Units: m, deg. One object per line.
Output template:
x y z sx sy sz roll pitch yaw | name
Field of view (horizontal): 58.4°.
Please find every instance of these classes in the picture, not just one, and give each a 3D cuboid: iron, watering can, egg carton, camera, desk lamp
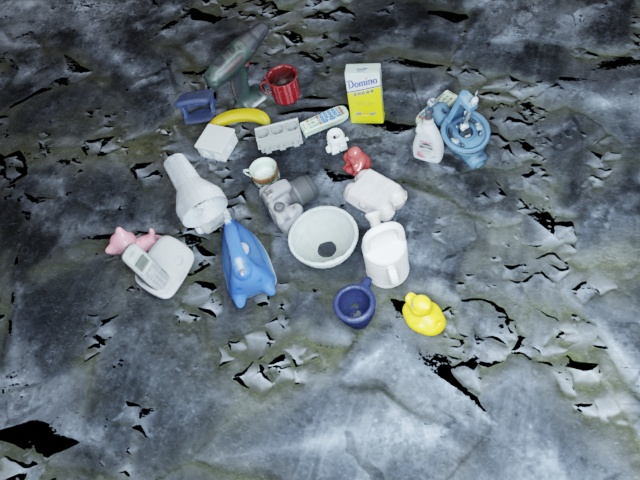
-0.193 0.023 1.356 0.118 0.142 0.258 -22 57 -3 | iron
0.139 0.015 1.267 0.101 0.194 0.172 -35 59 -11 | watering can
0.135 -0.110 1.419 0.150 0.069 0.107 32 69 26 | egg carton
-0.069 -0.102 1.434 0.137 0.101 0.143 -31 58 -9 | camera
-0.304 -0.103 1.412 0.118 0.214 0.202 -32 58 -9 | desk lamp

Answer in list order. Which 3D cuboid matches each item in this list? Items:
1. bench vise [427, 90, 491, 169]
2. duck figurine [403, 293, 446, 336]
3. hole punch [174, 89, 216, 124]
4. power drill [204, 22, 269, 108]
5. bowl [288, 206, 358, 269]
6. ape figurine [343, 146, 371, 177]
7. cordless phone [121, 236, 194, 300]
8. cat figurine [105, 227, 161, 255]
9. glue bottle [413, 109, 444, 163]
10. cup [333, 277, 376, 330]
0.327 -0.295 1.407 0.206 0.220 0.122 33 70 27 | bench vise
0.223 0.153 1.229 0.077 0.086 0.104 -43 61 -16 | duck figurine
-0.367 -0.407 1.685 0.108 0.091 0.101 -8 57 6 | hole punch
-0.217 -0.481 1.633 0.230 0.209 0.075 -42 60 -15 | power drill
0.013 0.005 1.368 0.167 0.075 0.167 -5 58 8 | bowl
0.092 -0.207 1.474 0.076 0.092 0.077 -9 57 5 | ape figurine
-0.387 0.042 1.355 0.094 0.185 0.148 15 62 19 | cordless phone
-0.465 0.005 1.432 0.128 0.118 0.067 -19 57 -1 | cat figurine
0.269 -0.263 1.426 0.078 0.173 0.037 14 62 19 | glue bottle
0.085 0.145 1.255 0.091 0.095 0.118 20 64 22 | cup
